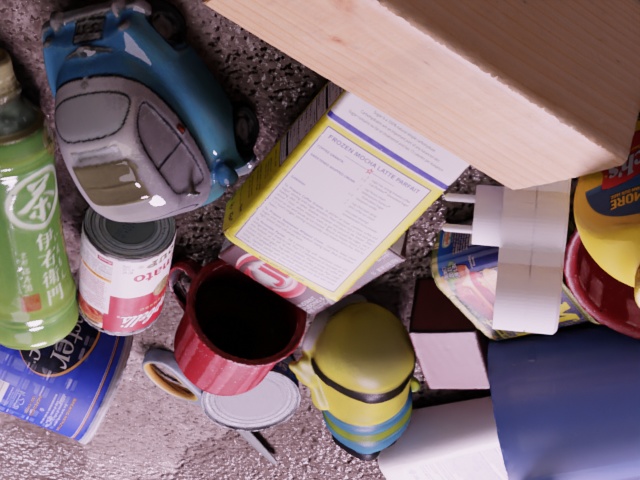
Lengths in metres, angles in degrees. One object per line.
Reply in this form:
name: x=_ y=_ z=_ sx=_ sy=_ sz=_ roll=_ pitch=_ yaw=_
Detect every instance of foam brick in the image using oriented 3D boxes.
foam brick: x=0.102 y=0.072 z=0.810 sx=0.051 sy=0.053 sz=0.078 roll=-3 pitch=140 yaw=18

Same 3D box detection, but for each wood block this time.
wood block: x=0.060 y=-0.114 z=0.531 sx=0.205 sy=0.091 sz=0.090 roll=27 pitch=161 yaw=-25

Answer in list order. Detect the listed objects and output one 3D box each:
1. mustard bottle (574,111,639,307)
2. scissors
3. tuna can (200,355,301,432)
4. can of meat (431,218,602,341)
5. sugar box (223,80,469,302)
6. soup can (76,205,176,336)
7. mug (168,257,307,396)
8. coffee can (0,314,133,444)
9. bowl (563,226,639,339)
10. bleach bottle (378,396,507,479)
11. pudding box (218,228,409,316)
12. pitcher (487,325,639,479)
mustard bottle: x=0.179 y=-0.031 z=0.548 sx=0.096 sy=0.191 sz=0.058 roll=-11 pitch=138 yaw=24
scissors: x=-0.077 y=0.154 z=0.991 sx=0.096 sy=0.016 sz=0.201 roll=-24 pitch=130 yaw=37
tuna can: x=-0.060 y=0.126 z=0.920 sx=0.086 sy=0.034 sz=0.086 roll=-3 pitch=134 yaw=-3
can of meat: x=0.138 y=0.022 z=0.737 sx=0.084 sy=0.057 sz=0.102 roll=-17 pitch=133 yaw=35
sugar box: x=0.026 y=-0.048 z=0.654 sx=0.093 sy=0.048 sz=0.176 roll=31 pitch=119 yaw=-22
soup can: x=-0.145 y=0.016 z=0.796 sx=0.068 sy=0.068 sz=0.102 roll=15 pitch=141 yaw=-4
mug: x=-0.075 y=0.062 z=0.828 sx=0.117 sy=0.093 sz=0.082 roll=42 pitch=145 yaw=6
coffee can: x=-0.242 y=0.099 z=0.897 sx=0.140 sy=0.102 sz=0.103 roll=24 pitch=140 yaw=-15
bowl: x=0.235 y=-0.004 z=0.671 sx=0.162 sy=0.055 sz=0.162 roll=6 pitch=136 yaw=5
bleach bottle: x=0.179 y=0.169 z=0.904 sx=0.251 sy=0.068 sz=0.102 roll=-17 pitch=135 yaw=29
pudding box: x=-0.005 y=0.001 z=0.761 sx=0.090 sy=0.039 sz=0.114 roll=32 pitch=137 yaw=-22
pitcher: x=0.246 y=0.123 z=0.747 sx=0.243 sy=0.149 sz=0.145 roll=-12 pitch=173 yaw=16
